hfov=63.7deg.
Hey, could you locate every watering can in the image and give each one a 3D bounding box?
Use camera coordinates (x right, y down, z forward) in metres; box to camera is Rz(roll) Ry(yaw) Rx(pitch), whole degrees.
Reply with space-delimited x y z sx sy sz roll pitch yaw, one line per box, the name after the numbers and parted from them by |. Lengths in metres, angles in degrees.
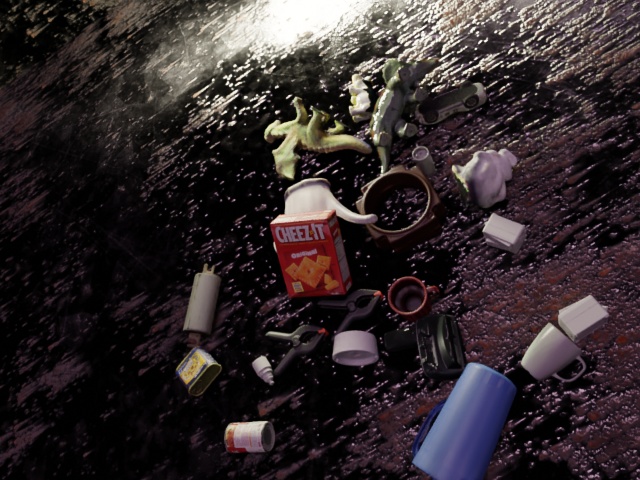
0.004 -0.071 1.407 0.344 0.103 0.229 -24 57 32 | watering can

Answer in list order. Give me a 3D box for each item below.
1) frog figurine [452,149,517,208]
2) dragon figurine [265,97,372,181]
0.424 -0.158 1.274 0.159 0.123 0.137 -23 89 2 | frog figurine
-0.039 -0.286 1.584 0.241 0.121 0.417 -54 52 12 | dragon figurine
